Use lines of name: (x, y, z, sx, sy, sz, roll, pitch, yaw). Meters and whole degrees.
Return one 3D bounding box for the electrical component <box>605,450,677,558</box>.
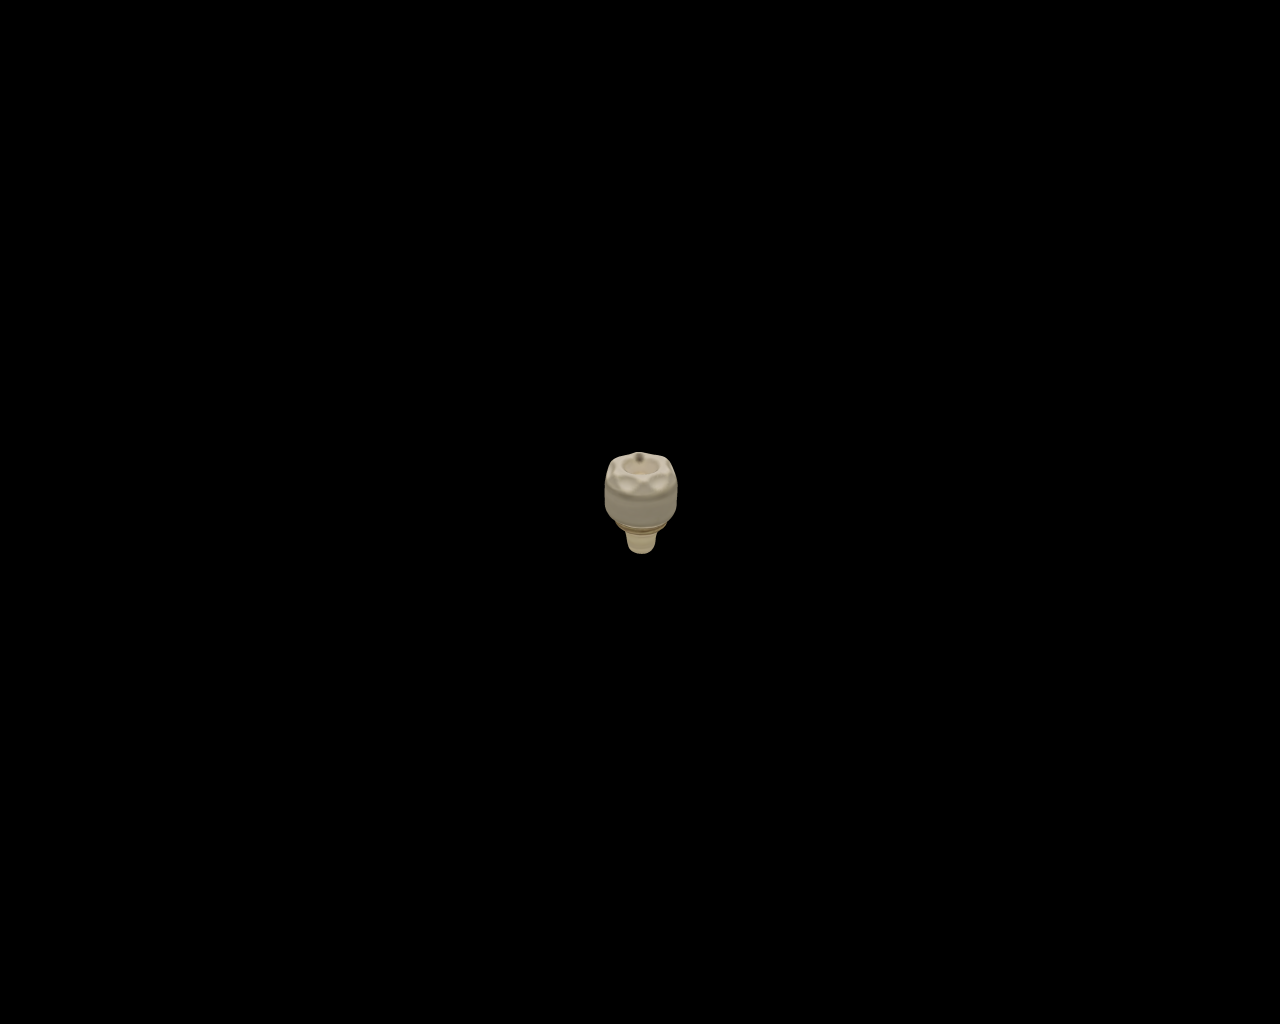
electrical component: (0.001, -0.003, 0.650, 0.043, 0.062, 0.043, 0, 31, 0)
